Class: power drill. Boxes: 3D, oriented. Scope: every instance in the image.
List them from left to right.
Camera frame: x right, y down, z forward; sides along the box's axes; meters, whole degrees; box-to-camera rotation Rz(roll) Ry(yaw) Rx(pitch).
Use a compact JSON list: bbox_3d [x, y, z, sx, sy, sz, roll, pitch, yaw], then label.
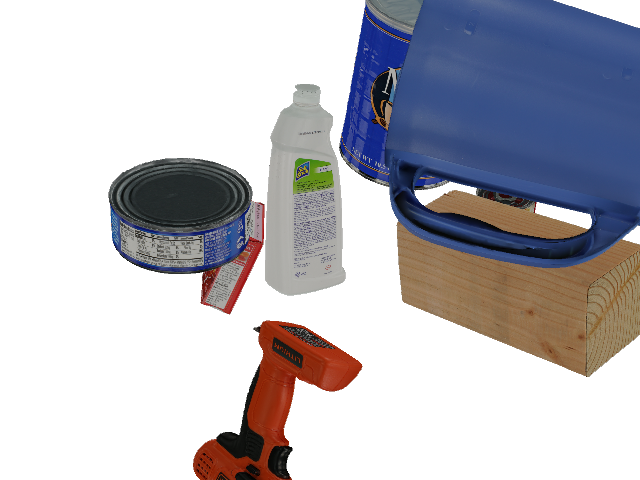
[{"bbox_3d":[-0.031,0.181,0.974,0.057,0.188,0.185,14,11,-47],"label":"power drill"}]

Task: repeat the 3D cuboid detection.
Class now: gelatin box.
[{"bbox_3d":[-0.076,0.010,0.919,0.030,0.073,0.089,22,22,-13],"label":"gelatin box"}]

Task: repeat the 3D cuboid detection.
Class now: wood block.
[{"bbox_3d":[0.176,0.031,0.959,0.090,0.090,0.206,-28,34,-36],"label":"wood block"}]

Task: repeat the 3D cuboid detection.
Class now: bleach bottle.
[{"bbox_3d":[-0.015,-0.063,1.279,0.102,0.251,0.068,-13,29,-33],"label":"bleach bottle"}]

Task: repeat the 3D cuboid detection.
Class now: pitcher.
[{"bbox_3d":[0.164,-0.067,0.664,0.243,0.149,0.144,17,32,9],"label":"pitcher"}]

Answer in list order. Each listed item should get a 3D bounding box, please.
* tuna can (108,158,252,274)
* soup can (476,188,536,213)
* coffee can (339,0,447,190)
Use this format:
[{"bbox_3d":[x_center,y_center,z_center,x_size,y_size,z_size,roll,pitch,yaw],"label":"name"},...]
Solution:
[{"bbox_3d":[-0.084,-0.016,0.647,0.086,0.034,0.086,2,32,-2],"label":"tuna can"},{"bbox_3d":[0.209,-0.010,1.214,0.068,0.102,0.068,-1,32,1],"label":"soup can"},{"bbox_3d":[0.075,-0.126,0.849,0.102,0.140,0.103,6,37,-5],"label":"coffee can"}]
